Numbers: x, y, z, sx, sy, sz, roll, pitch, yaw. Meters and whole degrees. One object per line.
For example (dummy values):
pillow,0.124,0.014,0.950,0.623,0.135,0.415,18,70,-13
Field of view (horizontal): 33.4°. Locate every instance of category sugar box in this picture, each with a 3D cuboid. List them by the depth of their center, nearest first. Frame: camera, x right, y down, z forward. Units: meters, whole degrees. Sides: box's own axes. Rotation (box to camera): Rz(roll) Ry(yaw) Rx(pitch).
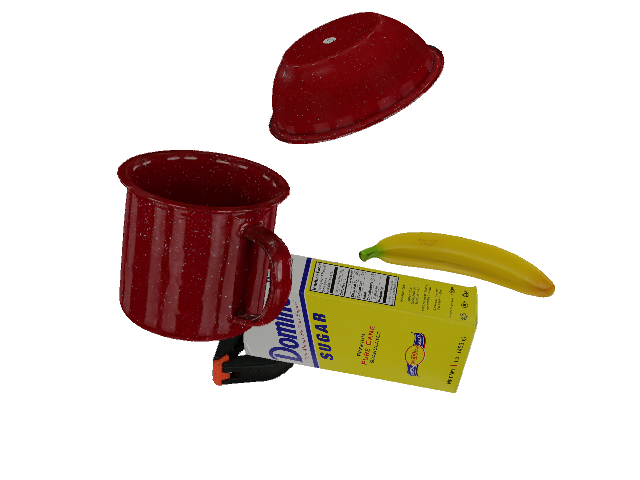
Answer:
sugar box,0.029,0.065,0.839,0.176,0.048,0.093,8,-44,1

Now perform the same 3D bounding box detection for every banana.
banana,0.142,0.023,1.096,0.198,0.037,0.069,9,35,11

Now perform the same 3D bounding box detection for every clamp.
clamp,-0.047,0.089,1.078,0.171,0.039,0.120,-20,38,-32

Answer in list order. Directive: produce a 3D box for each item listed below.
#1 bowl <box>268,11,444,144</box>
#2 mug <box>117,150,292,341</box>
bowl,0.020,-0.147,0.904,0.162,0.055,0.162,-21,28,11
mug,-0.059,0.007,0.583,0.117,0.081,0.093,25,27,36
